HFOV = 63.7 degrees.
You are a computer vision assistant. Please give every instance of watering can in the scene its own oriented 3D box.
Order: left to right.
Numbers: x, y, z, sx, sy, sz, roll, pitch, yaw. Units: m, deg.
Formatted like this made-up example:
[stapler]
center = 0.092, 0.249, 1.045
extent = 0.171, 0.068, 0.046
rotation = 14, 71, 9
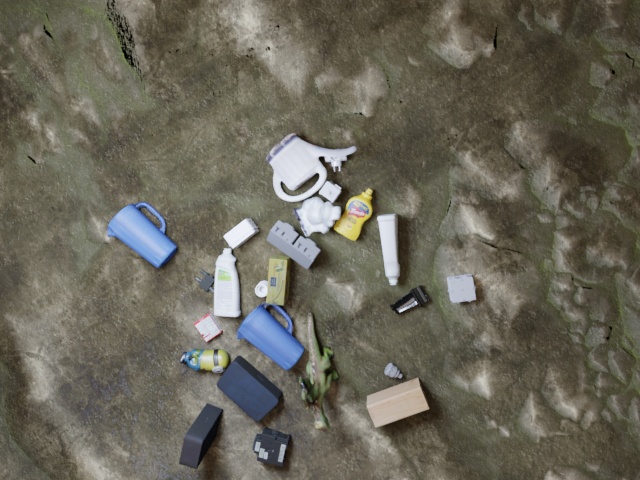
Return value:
[watering can]
center = -0.050, -0.288, 1.832
extent = 0.343, 0.105, 0.224
rotation = -38, 90, 23

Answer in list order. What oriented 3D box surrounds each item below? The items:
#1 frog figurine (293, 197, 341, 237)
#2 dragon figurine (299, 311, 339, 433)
[frog figurine]
center = 0.006, -0.093, 1.839
extent = 0.158, 0.122, 0.139
rotation = -23, 74, 19
[dragon figurine]
center = -0.021, 0.483, 1.834
extent = 0.122, 0.244, 0.409
rotation = -14, 95, 13
